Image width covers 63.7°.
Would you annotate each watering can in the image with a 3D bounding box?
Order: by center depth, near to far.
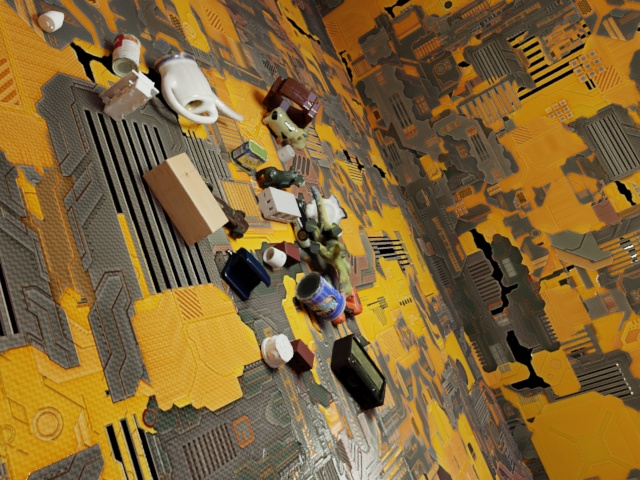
[{"bbox_3d":[-0.370,-0.448,1.562,0.225,0.103,0.350,63,24,3],"label":"watering can"}]

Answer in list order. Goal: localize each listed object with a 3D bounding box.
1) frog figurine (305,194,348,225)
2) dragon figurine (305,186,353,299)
[{"bbox_3d":[0.006,-0.100,1.996,0.161,0.122,0.137,-19,90,-31],"label":"frog figurine"},{"bbox_3d":[0.046,0.021,1.827,0.238,0.122,0.420,61,16,-55],"label":"dragon figurine"}]
